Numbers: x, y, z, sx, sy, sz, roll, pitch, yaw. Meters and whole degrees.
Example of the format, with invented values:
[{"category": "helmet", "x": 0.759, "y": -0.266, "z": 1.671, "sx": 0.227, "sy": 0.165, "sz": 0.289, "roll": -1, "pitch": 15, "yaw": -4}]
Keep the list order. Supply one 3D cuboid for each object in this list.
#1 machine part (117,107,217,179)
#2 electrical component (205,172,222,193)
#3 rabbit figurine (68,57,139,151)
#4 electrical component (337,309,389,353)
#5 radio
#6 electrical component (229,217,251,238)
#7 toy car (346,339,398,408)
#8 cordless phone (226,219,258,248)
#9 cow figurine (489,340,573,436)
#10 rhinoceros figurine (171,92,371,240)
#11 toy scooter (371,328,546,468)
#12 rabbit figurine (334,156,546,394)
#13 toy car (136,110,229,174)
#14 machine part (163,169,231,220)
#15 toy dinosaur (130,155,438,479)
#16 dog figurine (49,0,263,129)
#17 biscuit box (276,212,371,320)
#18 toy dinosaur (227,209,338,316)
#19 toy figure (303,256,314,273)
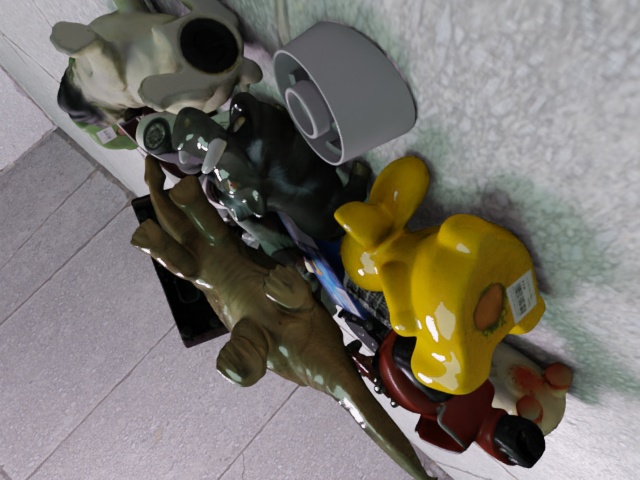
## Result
[{"category": "machine part", "x": -0.228, "y": -0.178, "z": 0.747, "sx": 0.201, "sy": 0.087, "sz": 0.201, "roll": 44, "pitch": 168, "yaw": -6}, {"category": "electrical component", "x": -0.106, "y": -0.092, "z": 0.692, "sx": 0.048, "sy": 0.075, "sz": 0.119, "roll": 31, "pitch": 166, "yaw": 35}, {"category": "rabbit figurine", "x": -0.359, "y": -0.248, "z": 0.920, "sx": 0.170, "sy": 0.121, "sz": 0.159, "roll": 58, "pitch": 177, "yaw": 14}, {"category": "electrical component", "x": 0.103, "y": 0.150, "z": 0.881, "sx": 0.115, "sy": 0.058, "sz": 0.134, "roll": 44, "pitch": 167, "yaw": -15}, {"category": "radio", "x": -0.192, "y": 0.035, "z": 0.782, "sx": 0.131, "sy": 0.073, "sz": 0.229, "roll": -149, "pitch": 38, "yaw": -84}, {"category": "electrical component", "x": -0.101, "y": -0.028, "z": 0.844, "sx": 0.102, "sy": 0.045, "sz": 0.078, "roll": -17, "pitch": 143, "yaw": 26}, {"category": "toy car", "x": 0.094, "y": 0.213, "z": 0.863, "sx": 0.089, "sy": 0.053, "sz": 0.202, "roll": 45, "pitch": 174, "yaw": 31}, {"category": "cordless phone", "x": -0.104, "y": -0.002, "z": 0.958, "sx": 0.146, "sy": 0.089, "sz": 0.184, "roll": 22, "pitch": 141, "yaw": -26}, {"category": "cow figurine", "x": 0.181, "y": 0.148, "z": 0.609, "sx": 0.195, "sy": 0.085, "sz": 0.127, "roll": 30, "pitch": 155, "yaw": 41}, {"category": "rhinoceros figurine", "x": -0.041, "y": -0.063, "z": 0.472, "sx": 0.190, "sy": 0.112, "sz": 0.073, "roll": 31, "pitch": 179, "yaw": -42}, {"category": "toy scooter", "x": 0.115, "y": 0.153, "z": 0.526, "sx": 0.184, "sy": 0.075, "sz": 0.135, "roll": 43, "pitch": 155, "yaw": -7}, {"category": "rabbit figurine", "x": 0.071, "y": 0.021, "z": 0.442, "sx": 0.173, "sy": 0.122, "sz": 0.162, "roll": 24, "pitch": 153, "yaw": 56}, {"category": "toy car", "x": -0.111, "y": -0.107, "z": 0.582, "sx": 0.202, "sy": 0.056, "sz": 0.073, "roll": 4, "pitch": 167, "yaw": 28}, {"category": "machine part", "x": -0.219, "y": -0.112, "z": 0.943, "sx": 0.079, "sy": 0.079, "sz": 0.243, "roll": 28, "pitch": 161, "yaw": 47}, {"category": "toy dinosaur", "x": -0.040, "y": 0.082, "z": 0.542, "sx": 0.472, "sy": 0.105, "sz": 0.198, "roll": 49, "pitch": 180, "yaw": 18}, {"category": "dog figurine", "x": -0.156, "y": -0.150, "z": 0.506, "sx": 0.172, "sy": 0.121, "sz": 0.190, "roll": 30, "pitch": 161, "yaw": -12}, {"category": "biscuit box", "x": 0.016, "y": 0.002, "z": 0.624, "sx": 0.059, "sy": 0.063, "sz": 0.202, "roll": 24, "pitch": 152, "yaw": 51}, {"category": "toy dinosaur", "x": -0.047, "y": 0.044, "z": 0.811, "sx": 0.131, "sy": 0.192, "sz": 0.404, "roll": 11, "pitch": 138, "yaw": 12}, {"category": "toy figure", "x": -0.002, "y": -0.001, "z": 0.694, "sx": 0.058, "sy": 0.064, "sz": 0.154, "roll": 17, "pitch": 149, "yaw": 39}]
